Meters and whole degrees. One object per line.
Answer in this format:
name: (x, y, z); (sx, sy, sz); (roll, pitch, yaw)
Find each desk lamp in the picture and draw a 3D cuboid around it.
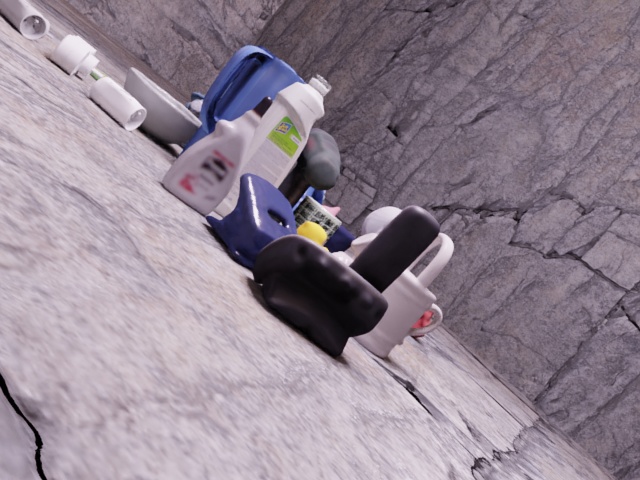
desk lamp: (0.136, 0.024, 1.271); (0.118, 0.213, 0.203); (40, 4, -9)

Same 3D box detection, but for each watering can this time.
watering can: (0.114, 0.062, 0.826); (0.173, 0.194, 0.100); (38, 5, -35)

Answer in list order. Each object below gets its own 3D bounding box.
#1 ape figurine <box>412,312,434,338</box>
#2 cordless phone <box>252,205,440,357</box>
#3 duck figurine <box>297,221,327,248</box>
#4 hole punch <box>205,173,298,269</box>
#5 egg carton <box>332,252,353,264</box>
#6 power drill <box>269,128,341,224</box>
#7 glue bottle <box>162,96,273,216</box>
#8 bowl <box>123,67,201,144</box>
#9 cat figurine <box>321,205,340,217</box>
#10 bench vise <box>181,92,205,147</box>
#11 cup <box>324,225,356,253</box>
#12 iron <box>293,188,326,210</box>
ape figurine: (0.232, 0.181, 1.334); (0.077, 0.092, 0.076); (43, 5, 30)
cordless phone: (0.031, 0.017, 0.627); (0.148, 0.185, 0.094); (39, 5, -26)
duck figurine: (-0.031, 0.010, 0.811); (0.105, 0.086, 0.077); (37, 5, -38)
hole punch: (-0.067, -0.014, 0.713); (0.100, 0.091, 0.109); (44, 6, 40)
egg carton: (0.062, 0.084, 0.989); (0.151, 0.069, 0.107); (37, 6, -44)
power drill: (-0.045, -0.099, 0.977); (0.076, 0.208, 0.229); (39, 5, -21)
glue bottle: (-0.121, -0.117, 0.737); (0.078, 0.173, 0.037); (38, 5, -36)
bowl: (-0.286, -0.222, 1.013); (0.167, 0.074, 0.167); (41, 4, -3)
cat figurine: (0.006, -0.036, 1.383); (0.067, 0.117, 0.127); (38, 5, -30)
bench vise: (-0.220, -0.284, 1.237); (0.122, 0.219, 0.207); (39, 5, -21)
cup: (0.011, 0.004, 1.175); (0.091, 0.095, 0.118); (42, 4, 15)
iron: (-0.038, -0.100, 1.482); (0.118, 0.141, 0.259); (42, 4, 16)
